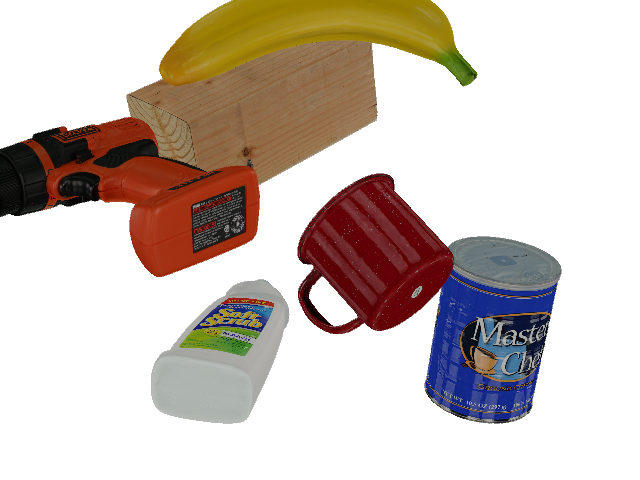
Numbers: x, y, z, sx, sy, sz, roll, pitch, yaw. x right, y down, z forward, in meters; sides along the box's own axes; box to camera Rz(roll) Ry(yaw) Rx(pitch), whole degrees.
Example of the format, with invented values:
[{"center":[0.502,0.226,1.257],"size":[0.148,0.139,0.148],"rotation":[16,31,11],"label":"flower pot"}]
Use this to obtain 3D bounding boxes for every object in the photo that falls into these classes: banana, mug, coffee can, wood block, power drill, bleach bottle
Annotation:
[{"center":[-0.001,-0.128,0.650],"size":[0.197,0.069,0.037],"rotation":[-3,-31,-13],"label":"banana"},{"center":[0.035,0.020,0.785],"size":[0.117,0.081,0.093],"rotation":[-44,-23,5],"label":"mug"},{"center":[0.155,0.080,0.975],"size":[0.103,0.140,0.103],"rotation":[6,23,-3],"label":"coffee can"},{"center":[-0.054,-0.117,0.943],"size":[0.205,0.091,0.090],"rotation":[-31,41,-32],"label":"wood block"},{"center":[-0.150,-0.034,0.744],"size":[0.188,0.057,0.184],"rotation":[22,34,37],"label":"power drill"},{"center":[-0.093,0.099,1.108],"size":[0.102,0.068,0.250],"rotation":[8,21,5],"label":"bleach bottle"}]
